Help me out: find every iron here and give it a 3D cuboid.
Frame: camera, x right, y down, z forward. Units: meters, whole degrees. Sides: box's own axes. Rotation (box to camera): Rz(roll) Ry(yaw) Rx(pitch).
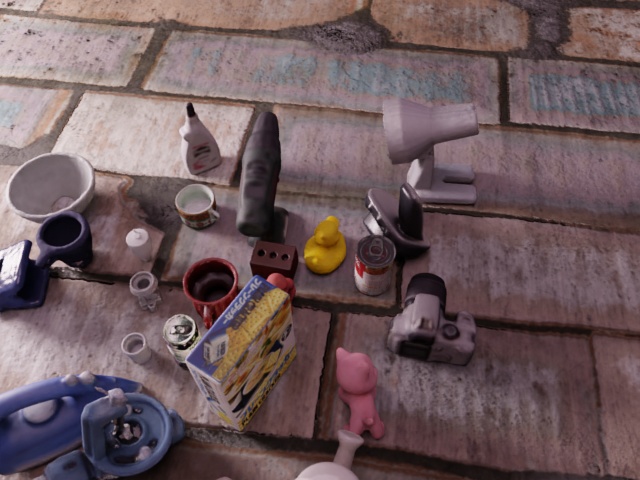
[{"bbox_3d":[-0.408,0.246,0.854,0.258,0.141,0.118,-22,58,-14],"label":"iron"}]

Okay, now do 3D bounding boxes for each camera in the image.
[{"bbox_3d":[0.191,0.124,0.959,0.143,0.101,0.137,10,56,7],"label":"camera"}]

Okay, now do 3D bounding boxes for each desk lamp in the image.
[{"bbox_3d":[0.213,-0.176,1.094,0.203,0.214,0.118,2,56,2],"label":"desk lamp"}]

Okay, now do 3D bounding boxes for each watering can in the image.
[{"bbox_3d":[0.010,0.340,0.756,0.101,0.194,0.173,-1,56,0],"label":"watering can"}]

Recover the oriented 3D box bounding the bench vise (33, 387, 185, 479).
[{"bbox_3d":[-0.293,0.286,0.779,0.121,0.220,0.208,34,62,21],"label":"bench vise"}]

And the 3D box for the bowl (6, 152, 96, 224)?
[{"bbox_3d":[-0.515,-0.090,1.123,0.167,0.075,0.167,0,56,0],"label":"bowl"}]

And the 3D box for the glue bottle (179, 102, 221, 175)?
[{"bbox_3d":[-0.246,-0.206,1.141,0.078,0.173,0.037,-28,60,-17],"label":"glue bottle"}]

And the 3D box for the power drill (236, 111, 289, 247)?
[{"bbox_3d":[-0.102,-0.084,1.036,0.075,0.208,0.229,3,56,3],"label":"power drill"}]

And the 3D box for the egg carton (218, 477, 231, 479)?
[{"bbox_3d":[-0.170,0.404,0.789,0.150,0.069,0.107,-22,58,-14],"label":"egg carton"}]

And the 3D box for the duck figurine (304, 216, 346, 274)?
[{"bbox_3d":[0.010,0.004,1.050,0.077,0.086,0.105,18,58,12],"label":"duck figurine"}]

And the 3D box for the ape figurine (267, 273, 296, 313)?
[{"bbox_3d":[-0.073,0.091,0.987,0.076,0.092,0.078,36,63,22],"label":"ape figurine"}]

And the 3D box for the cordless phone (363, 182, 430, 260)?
[{"bbox_3d":[0.143,-0.061,1.034,0.094,0.185,0.147,-25,59,-16],"label":"cordless phone"}]

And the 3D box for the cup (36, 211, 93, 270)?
[{"bbox_3d":[-0.457,0.020,1.036,0.091,0.095,0.118,18,58,12],"label":"cup"}]

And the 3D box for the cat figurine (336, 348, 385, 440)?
[{"bbox_3d":[0.061,0.231,0.877,0.067,0.118,0.127,-9,56,-6],"label":"cat figurine"}]

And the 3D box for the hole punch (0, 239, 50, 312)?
[{"bbox_3d":[-0.546,0.064,1.009,0.101,0.091,0.108,-6,56,-4],"label":"hole punch"}]
